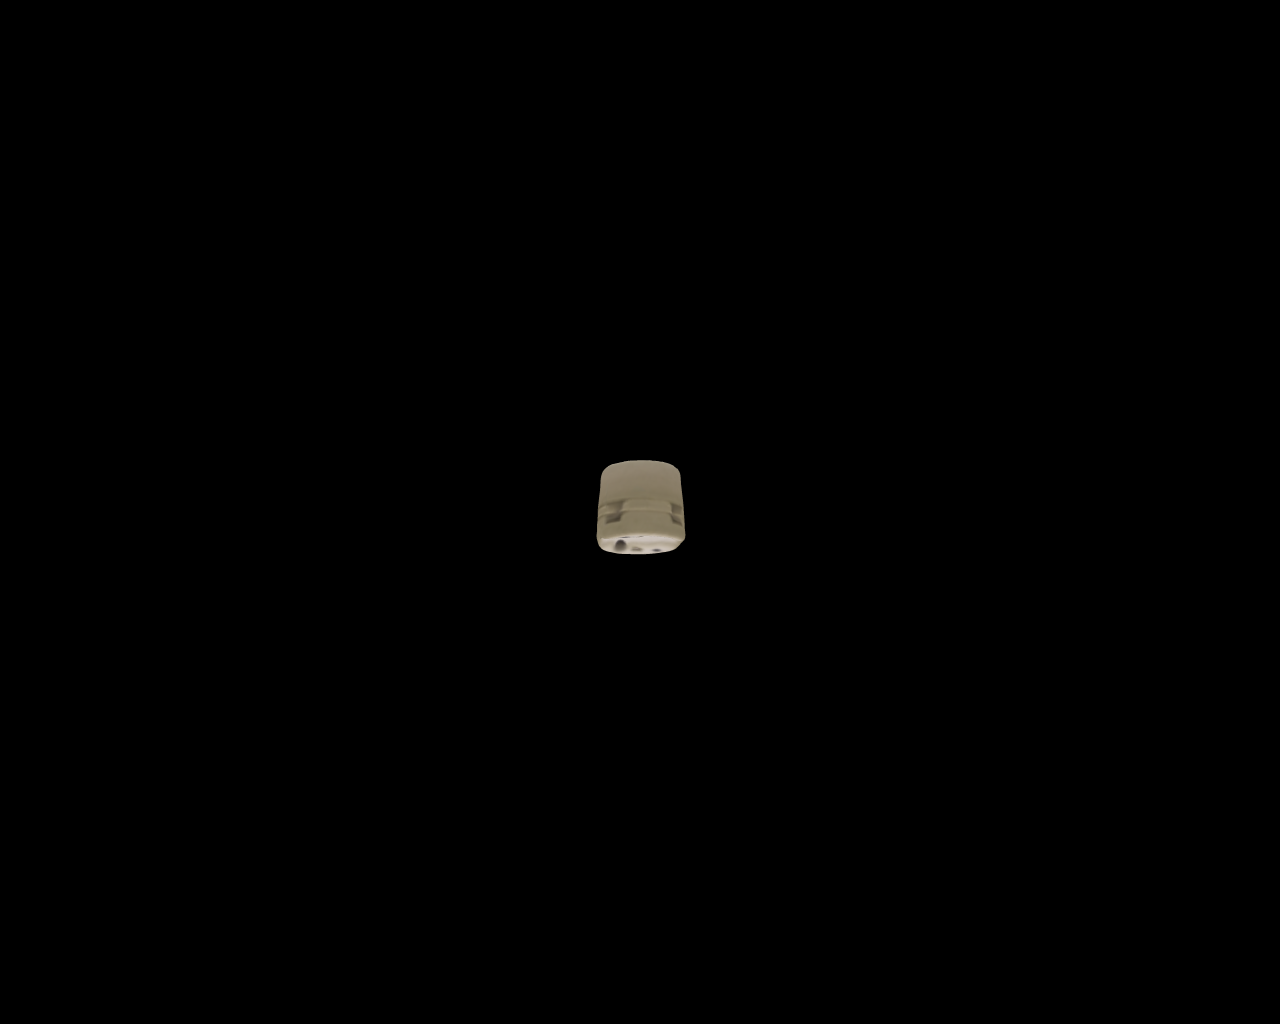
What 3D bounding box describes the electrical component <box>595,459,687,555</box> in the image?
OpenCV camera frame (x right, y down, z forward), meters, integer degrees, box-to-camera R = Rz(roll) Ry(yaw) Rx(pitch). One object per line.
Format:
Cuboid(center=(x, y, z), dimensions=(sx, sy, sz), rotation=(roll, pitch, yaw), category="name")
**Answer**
Cuboid(center=(0.001, -0.003, 0.650), dimensions=(0.055, 0.047, 0.055), rotation=(0, -15, 0), category="electrical component")
